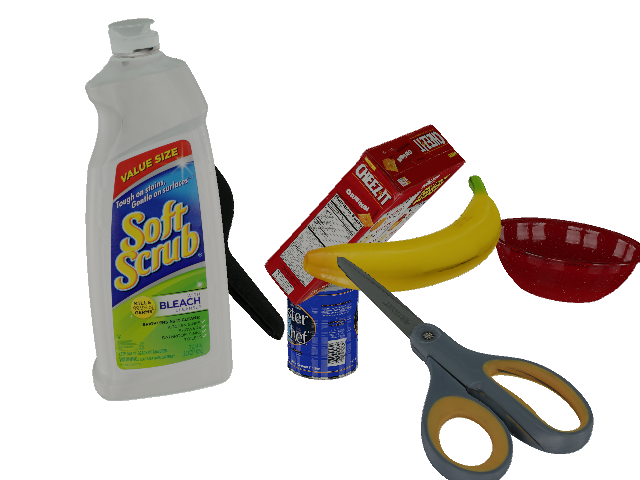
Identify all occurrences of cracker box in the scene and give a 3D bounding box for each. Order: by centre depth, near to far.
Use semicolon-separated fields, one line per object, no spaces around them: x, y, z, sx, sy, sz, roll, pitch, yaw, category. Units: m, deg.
0.050;-0.032;1.257;0.214;0.072;0.163;-48;-12;35;cracker box

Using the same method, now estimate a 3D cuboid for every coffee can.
0.003;0.111;1.507;0.103;0.140;0.103;0;19;0;coffee can

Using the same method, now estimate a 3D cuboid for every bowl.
0.251;0.023;1.106;0.162;0.055;0.162;5;17;-2;bowl

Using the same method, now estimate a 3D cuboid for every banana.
0.077;0.005;0.806;0.197;0.037;0.070;-23;46;-38;banana

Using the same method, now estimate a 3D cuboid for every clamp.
-0.106;0.006;0.937;0.164;0.210;0.036;-1;0;-33;clamp

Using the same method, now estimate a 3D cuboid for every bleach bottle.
-0.119;-0.020;0.718;0.102;0.251;0.068;-8;21;-8;bleach bottle

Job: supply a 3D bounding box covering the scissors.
0.053;0.071;0.593;0.202;0.016;0.096;27;49;36;scissors
